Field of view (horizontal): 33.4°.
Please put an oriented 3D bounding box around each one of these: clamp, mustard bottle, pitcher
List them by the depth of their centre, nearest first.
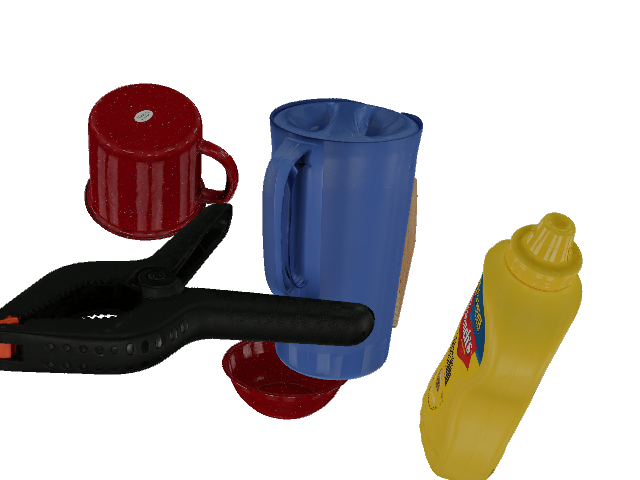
[{"bbox_3d":[-0.096,0.030,0.622,0.209,0.036,0.165,-10,31,-29],"label":"clamp"},{"bbox_3d":[0.110,0.057,0.635,0.058,0.192,0.096,16,44,0],"label":"mustard bottle"},{"bbox_3d":[0.010,0.003,0.959,0.149,0.243,0.145,-2,23,-12],"label":"pitcher"}]

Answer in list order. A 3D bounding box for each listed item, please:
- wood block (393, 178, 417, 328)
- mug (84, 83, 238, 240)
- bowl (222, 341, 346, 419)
[{"bbox_3d":[0.051,0.006,1.151,0.091,0.090,0.206,4,24,9],"label":"wood block"},{"bbox_3d":[-0.117,-0.058,0.786,0.117,0.093,0.081,15,-42,5],"label":"mug"},{"bbox_3d":[-0.043,0.178,1.340,0.162,0.055,0.162,3,22,-1],"label":"bowl"}]
